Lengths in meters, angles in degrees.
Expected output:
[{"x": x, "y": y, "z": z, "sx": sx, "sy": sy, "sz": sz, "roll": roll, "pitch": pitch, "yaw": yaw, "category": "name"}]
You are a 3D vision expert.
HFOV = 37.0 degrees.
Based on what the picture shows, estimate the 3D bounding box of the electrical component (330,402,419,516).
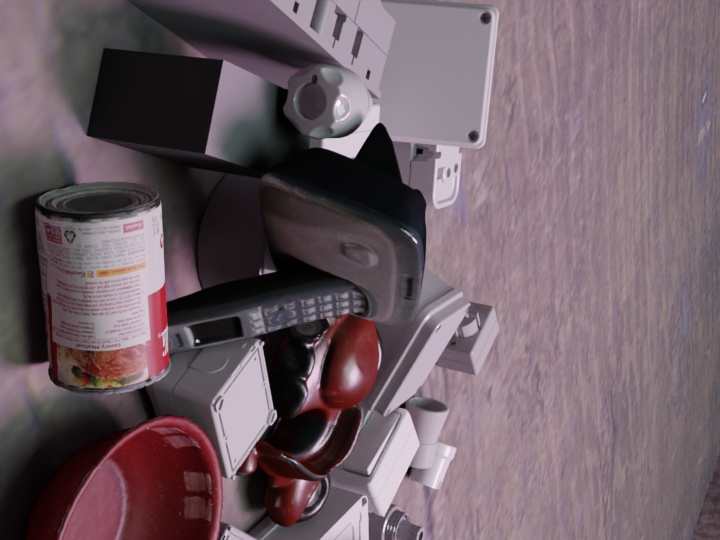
[{"x": 0.007, "y": 0.154, "z": 0.941, "sx": 0.096, "sy": 0.062, "sz": 0.061, "roll": -59, "pitch": 147, "yaw": -33, "category": "electrical component"}]

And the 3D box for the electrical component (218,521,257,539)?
[{"x": -0.107, "y": 0.209, "z": 0.751, "sx": 0.096, "sy": 0.061, "sz": 0.061, "roll": 47, "pitch": 59, "yaw": -48, "category": "electrical component"}]

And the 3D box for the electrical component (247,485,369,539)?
[{"x": -0.044, "y": 0.231, "z": 0.875, "sx": 0.113, "sy": 0.057, "sz": 0.078, "roll": -33, "pitch": 128, "yaw": -54, "category": "electrical component"}]

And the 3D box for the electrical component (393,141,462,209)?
[{"x": 0.051, "y": -0.105, "z": 0.930, "sx": 0.054, "sy": 0.059, "sz": 0.095, "roll": -22, "pitch": 119, "yaw": -59, "category": "electrical component"}]

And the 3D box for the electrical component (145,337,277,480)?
[{"x": -0.100, "y": 0.089, "z": 0.719, "sx": 0.061, "sy": 0.061, "sz": 0.096, "roll": -55, "pitch": 152, "yaw": -39, "category": "electrical component"}]

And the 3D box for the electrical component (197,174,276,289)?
[{"x": -0.057, "y": -0.017, "z": 0.753, "sx": 0.108, "sy": 0.060, "sz": 0.108, "roll": -32, "pitch": 128, "yaw": -55, "category": "electrical component"}]

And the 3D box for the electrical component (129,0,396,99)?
[{"x": -0.064, "y": -0.167, "z": 0.633, "sx": 0.186, "sy": 0.105, "sz": 0.060, "roll": 28, "pitch": 75, "yaw": -62, "category": "electrical component"}]

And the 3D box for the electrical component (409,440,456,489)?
[{"x": 0.074, "y": 0.199, "z": 1.111, "sx": 0.040, "sy": 0.040, "sz": 0.046, "roll": 32, "pitch": 76, "yaw": -61, "category": "electrical component"}]

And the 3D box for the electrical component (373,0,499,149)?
[{"x": 0.050, "y": -0.156, "z": 0.847, "sx": 0.056, "sy": 0.109, "sz": 0.108, "roll": -55, "pitch": 150, "yaw": -76, "category": "electrical component"}]

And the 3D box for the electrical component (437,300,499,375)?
[{"x": 0.106, "y": 0.057, "z": 1.110, "sx": 0.065, "sy": 0.047, "sz": 0.076, "roll": -60, "pitch": 147, "yaw": -33, "category": "electrical component"}]

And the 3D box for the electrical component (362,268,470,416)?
[{"x": 0.036, "y": 0.060, "z": 0.918, "sx": 0.078, "sy": 0.057, "sz": 0.113, "roll": -26, "pitch": 149, "yaw": -57, "category": "electrical component"}]

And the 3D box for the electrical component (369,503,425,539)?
[{"x": 0.030, "y": 0.243, "z": 1.017, "sx": 0.048, "sy": 0.062, "sz": 0.048, "roll": -32, "pitch": 128, "yaw": -55, "category": "electrical component"}]

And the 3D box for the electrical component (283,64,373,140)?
[{"x": -0.014, "y": -0.099, "z": 0.639, "sx": 0.062, "sy": 0.043, "sz": 0.043, "roll": -14, "pitch": 112, "yaw": -61, "category": "electrical component"}]

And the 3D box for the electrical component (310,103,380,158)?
[{"x": -0.024, "y": -0.122, "z": 0.792, "sx": 0.083, "sy": 0.047, "sz": 0.075, "roll": -21, "pitch": 118, "yaw": -59, "category": "electrical component"}]

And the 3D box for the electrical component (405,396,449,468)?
[{"x": 0.061, "y": 0.164, "z": 1.073, "sx": 0.044, "sy": 0.044, "sz": 0.065, "roll": -13, "pitch": 116, "yaw": -61, "category": "electrical component"}]
